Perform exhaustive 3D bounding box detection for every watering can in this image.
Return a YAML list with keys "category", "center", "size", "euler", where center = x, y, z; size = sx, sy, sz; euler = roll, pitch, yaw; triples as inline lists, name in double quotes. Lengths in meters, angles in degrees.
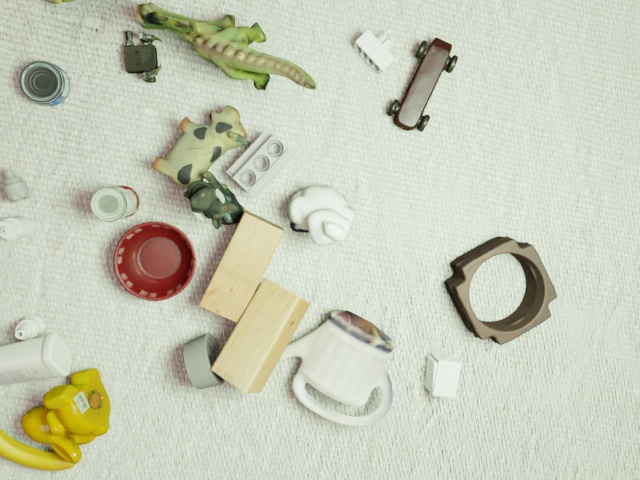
- category: "watering can"
  center: [0.008, 0.247, 1.089]
  size: [0.348, 0.104, 0.224]
  euler: [28, 90, 2]

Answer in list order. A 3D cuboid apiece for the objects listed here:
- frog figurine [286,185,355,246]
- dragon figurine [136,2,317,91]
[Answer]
- category: "frog figurine"
  center: [0.003, -0.052, 1.037]
  size: [0.137, 0.160, 0.122]
  euler: [17, 92, -8]
- category: "dragon figurine"
  center: [-0.207, -0.359, 0.931]
  size: [0.243, 0.415, 0.120]
  euler: [-1, 116, -44]
